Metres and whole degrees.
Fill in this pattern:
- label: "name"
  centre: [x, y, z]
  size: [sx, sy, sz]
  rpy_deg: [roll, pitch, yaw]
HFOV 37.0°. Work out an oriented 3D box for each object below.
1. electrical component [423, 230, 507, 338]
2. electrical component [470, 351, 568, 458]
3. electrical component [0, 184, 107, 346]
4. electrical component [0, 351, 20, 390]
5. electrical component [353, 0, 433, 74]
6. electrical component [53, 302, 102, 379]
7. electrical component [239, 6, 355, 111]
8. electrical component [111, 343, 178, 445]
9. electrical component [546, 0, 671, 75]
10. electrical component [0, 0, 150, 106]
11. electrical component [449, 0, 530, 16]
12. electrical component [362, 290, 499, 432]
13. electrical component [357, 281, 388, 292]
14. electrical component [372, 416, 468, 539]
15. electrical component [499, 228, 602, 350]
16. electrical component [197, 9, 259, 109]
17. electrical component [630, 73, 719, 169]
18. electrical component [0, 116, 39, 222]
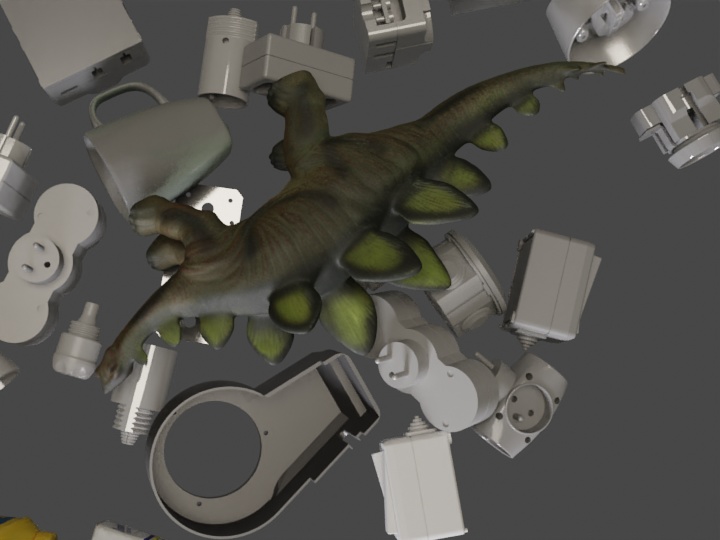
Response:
- label: "electrical component"
  centre: [0.080, 0.012, 0.877]
  size: [0.051, 0.080, 0.080]
  rpy_deg: [-34, 85, -1]
- label: "electrical component"
  centre: [0.117, 0.099, 0.878]
  size: [0.079, 0.044, 0.077]
  rpy_deg: [40, 82, -12]
- label: "electrical component"
  centre: [-0.257, -0.006, 0.866]
  size: [0.052, 0.073, 0.138]
  rpy_deg: [25, 82, 1]
- label: "electrical component"
  centre: [-0.309, 0.072, 0.867]
  size: [0.045, 0.045, 0.055]
  rpy_deg: [-39, 85, -7]
- label: "electrical component"
  centre: [0.028, -0.205, 0.899]
  size: [0.056, 0.089, 0.050]
  rpy_deg: [-12, 83, -4]
- label: "electrical component"
  centre: [-0.227, 0.056, 0.879]
  size: [0.035, 0.035, 0.061]
  rpy_deg: [15, 79, 0]
- label: "electrical component"
  centre: [-0.050, -0.181, 0.897]
  size: [0.083, 0.047, 0.075]
  rpy_deg: [11, 81, -32]
- label: "electrical component"
  centre: [-0.178, 0.101, 0.870]
  size: [0.043, 0.043, 0.081]
  rpy_deg: [13, 82, -1]
- label: "electrical component"
  centre: [0.209, -0.217, 0.908]
  size: [0.099, 0.099, 0.064]
  rpy_deg: [-27, 78, -6]
- label: "electrical component"
  centre: [-0.251, -0.226, 0.904]
  size: [0.089, 0.061, 0.150]
  rpy_deg: [-27, 84, -6]
- label: "electrical component"
  centre: [0.148, -0.275, 0.914]
  size: [0.150, 0.089, 0.061]
  rpy_deg: [-12, 83, -4]
- label: "electrical component"
  centre: [0.039, 0.072, 0.847]
  size: [0.138, 0.074, 0.052]
  rpy_deg: [43, 116, 23]
- label: "electrical component"
  centre: [0.000, 0.000, 0.892]
  size: [0.062, 0.043, 0.043]
  rpy_deg: [-33, 85, -5]
- label: "electrical component"
  centre: [0.044, 0.166, 0.861]
  size: [0.061, 0.061, 0.096]
  rpy_deg: [-9, 82, -4]
- label: "electrical component"
  centre: [0.156, 0.022, 0.887]
  size: [0.061, 0.061, 0.096]
  rpy_deg: [14, 82, -1]
- label: "electrical component"
  centre: [-0.111, -0.182, 0.913]
  size: [0.043, 0.043, 0.081]
  rpy_deg: [7, 82, -2]
- label: "electrical component"
  centre: [0.279, -0.123, 0.915]
  size: [0.078, 0.058, 0.057]
  rpy_deg: [-27, 81, -6]
- label: "electrical component"
  centre: [-0.291, -0.088, 0.871]
  size: [0.047, 0.083, 0.075]
  rpy_deg: [22, 82, 1]
